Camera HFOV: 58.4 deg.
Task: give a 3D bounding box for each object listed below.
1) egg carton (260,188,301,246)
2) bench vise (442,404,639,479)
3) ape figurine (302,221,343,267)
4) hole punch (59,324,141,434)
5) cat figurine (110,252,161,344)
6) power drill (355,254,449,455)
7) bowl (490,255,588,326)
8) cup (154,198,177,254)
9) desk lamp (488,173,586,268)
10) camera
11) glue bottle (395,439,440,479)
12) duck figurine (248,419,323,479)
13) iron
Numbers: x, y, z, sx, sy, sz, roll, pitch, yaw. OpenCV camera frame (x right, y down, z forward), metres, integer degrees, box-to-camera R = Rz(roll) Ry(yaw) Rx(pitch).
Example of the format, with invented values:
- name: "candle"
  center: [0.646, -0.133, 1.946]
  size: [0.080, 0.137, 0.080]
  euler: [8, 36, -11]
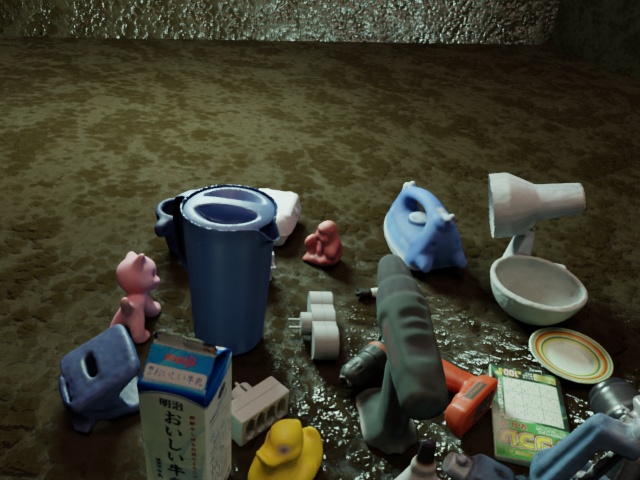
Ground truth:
- name: "egg carton"
  center: [-0.097, -0.050, 1.180]
  size: [0.107, 0.069, 0.150]
  euler: [9, 32, 4]
- name: "bench vise"
  center: [0.243, 0.261, 0.600]
  size: [0.207, 0.220, 0.121]
  euler: [4, 32, -4]
- name: "ape figurine"
  center: [0.010, 0.004, 1.091]
  size: [0.076, 0.092, 0.077]
  euler: [-6, 34, -20]
- name: "hole punch"
  center: [-0.289, 0.179, 0.754]
  size: [0.101, 0.091, 0.108]
  euler: [-13, 36, -28]
- name: "cat figurine"
  center: [-0.289, 0.077, 0.892]
  size: [0.067, 0.118, 0.127]
  euler: [4, 32, -4]
- name: "power drill"
  center: [0.099, 0.160, 0.745]
  size: [0.076, 0.208, 0.229]
  euler: [0, 32, -10]
- name: "bowl"
  center: [0.379, 0.101, 1.022]
  size: [0.167, 0.075, 0.167]
  euler: [5, 32, -3]
- name: "cup"
  center: [-0.265, -0.015, 1.067]
  size: [0.091, 0.095, 0.118]
  euler: [17, 33, 16]
- name: "desk lamp"
  center: [0.399, -0.019, 1.086]
  size: [0.203, 0.214, 0.118]
  euler: [10, 32, 5]
- name: "camera"
  center: [0.443, 0.247, 0.773]
  size: [0.143, 0.101, 0.136]
  euler: [1, 32, -10]
- name: "glue bottle"
  center: [0.100, 0.270, 0.602]
  size: [0.078, 0.173, 0.037]
  euler: [18, 33, 18]
- name: "duck figurine"
  center: [-0.039, 0.251, 0.689]
  size: [0.077, 0.086, 0.105]
  euler: [31, 39, 34]
- name: "iron"
  center: [0.200, -0.044, 1.158]
  size: [0.119, 0.141, 0.257]
  euler: [-5, 34, -19]
